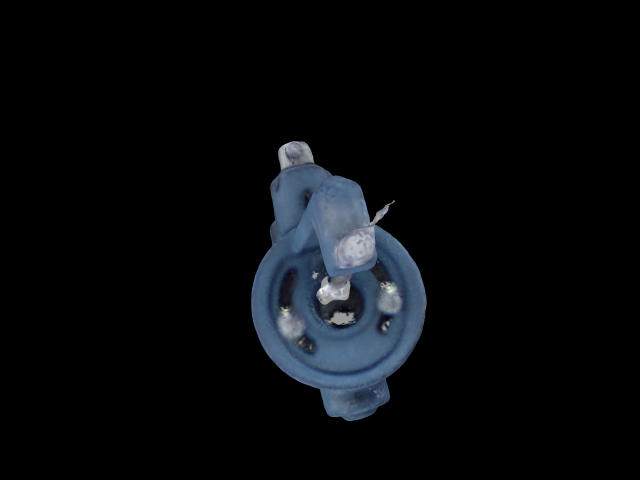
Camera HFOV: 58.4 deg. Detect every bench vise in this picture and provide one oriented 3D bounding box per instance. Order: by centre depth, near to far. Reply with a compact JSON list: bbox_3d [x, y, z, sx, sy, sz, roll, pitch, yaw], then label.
[{"bbox_3d":[-0.007,0.007,0.397,0.122,0.220,0.207,-30,65,-15],"label":"bench vise"}]
